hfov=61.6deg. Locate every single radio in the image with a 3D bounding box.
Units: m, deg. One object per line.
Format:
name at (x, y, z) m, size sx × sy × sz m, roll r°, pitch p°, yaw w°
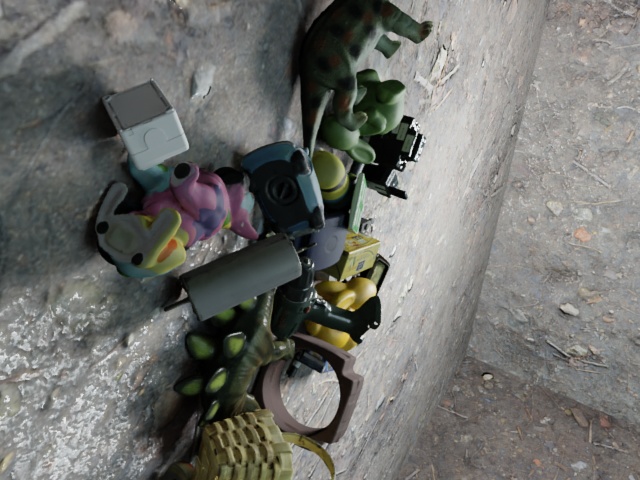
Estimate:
radio at (0.089, 0.134, 1.346) m, size 0.229 × 0.073 × 0.131 m, roll -65°, pitch 154°, yaw -10°

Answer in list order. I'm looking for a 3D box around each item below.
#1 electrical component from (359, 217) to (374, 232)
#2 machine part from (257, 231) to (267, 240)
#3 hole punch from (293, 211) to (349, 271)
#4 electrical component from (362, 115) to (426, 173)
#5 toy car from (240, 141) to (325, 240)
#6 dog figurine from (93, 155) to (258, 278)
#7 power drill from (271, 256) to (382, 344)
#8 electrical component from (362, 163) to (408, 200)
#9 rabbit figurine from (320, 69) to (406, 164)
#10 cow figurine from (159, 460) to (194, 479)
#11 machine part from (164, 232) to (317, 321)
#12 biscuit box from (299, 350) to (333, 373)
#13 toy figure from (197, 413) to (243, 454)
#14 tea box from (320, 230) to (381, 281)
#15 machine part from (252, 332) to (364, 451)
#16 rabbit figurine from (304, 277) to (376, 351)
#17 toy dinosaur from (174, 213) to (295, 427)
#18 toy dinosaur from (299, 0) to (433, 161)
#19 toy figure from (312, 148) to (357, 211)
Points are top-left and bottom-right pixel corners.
electrical component at (0.081, -0.039, 1.220) m, size 0.094 × 0.063 × 0.021 m, roll -24°, pitch 130°, yaw -54°
machine part at (-0.074, -0.038, 0.951) m, size 0.084 × 0.039 × 0.138 m, roll -27°, pitch 133°, yaw -49°
hole punch at (-0.002, -0.003, 1.022) m, size 0.116 × 0.092 × 0.142 m, roll -55°, pitch 159°, yaw -65°
electrical component at (0.157, -0.213, 1.163) m, size 0.058 × 0.134 × 0.114 m, roll 12°, pitch 99°, yaw -63°
toy car at (-0.048, -0.088, 0.855) m, size 0.161 × 0.109 × 0.103 m, roll 63°, pitch 21°, yaw -24°
dog figurine at (-0.167, -0.024, 0.706) m, size 0.191 × 0.109 × 0.219 m, roll -67°, pitch 157°, yaw -8°
power drill at (0.011, 0.126, 1.021) m, size 0.232 × 0.207 × 0.086 m, roll 124°, pitch -31°, yaw -44°
electrical component at (0.152, -0.134, 1.227) m, size 0.048 × 0.119 × 0.074 m, roll -62°, pitch 151°, yaw -14°
rabbit figurine at (0.066, -0.228, 1.040) m, size 0.170 × 0.121 × 0.158 m, roll -35°, pitch 148°, yaw -22°
cow figurine at (-0.258, 0.470, 0.906) m, size 0.127 × 0.086 × 0.195 m, roll 25°, pitch 83°, yaw -58°
machine part at (-0.117, 0.053, 0.805) m, size 0.243 × 0.079 × 0.079 m, roll -25°, pitch 137°, yaw -16°
biscuit box at (0.014, 0.274, 1.285) m, size 0.059 × 0.063 × 0.202 m, roll -65°, pitch 162°, yaw -3°
toy figure at (-0.179, 0.368, 1.017) m, size 0.154 × 0.058 × 0.064 m, roll -37°, pitch 134°, yaw -40°
tea box at (0.052, 0.025, 1.165) m, size 0.169 × 0.098 × 0.068 m, roll -15°, pitch 127°, yaw -58°
machine part at (-0.024, 0.307, 1.105) m, size 0.087 × 0.202 × 0.201 m, roll 19°, pitch 91°, yaw -68°
rabbit figurine at (0.045, 0.144, 1.195) m, size 0.173 × 0.122 × 0.162 m, roll -43°, pitch 139°, yaw 5°
toy dinosaur at (-0.133, 0.180, 0.922) m, size 0.198 × 0.105 × 0.471 m, roll 22°, pitch 84°, yaw -61°
toy dinosaur at (0.039, -0.319, 0.880) m, size 0.192 × 0.131 × 0.404 m, roll 35°, pitch 87°, yaw -24°
toy figure at (0.023, -0.111, 1.026) m, size 0.180 × 0.089 × 0.082 m, roll 47°, pitch 58°, yaw -59°
